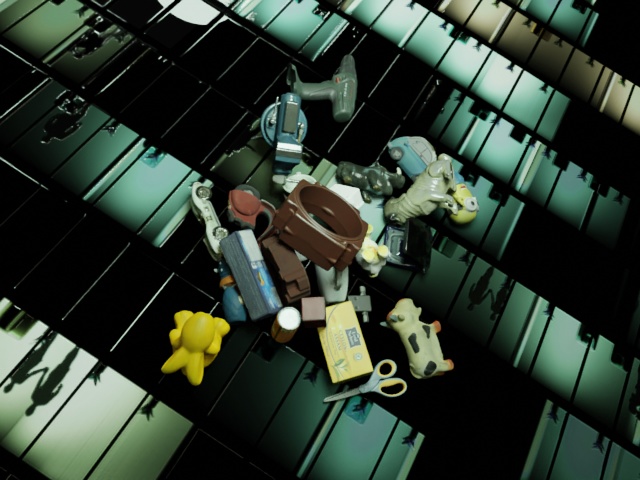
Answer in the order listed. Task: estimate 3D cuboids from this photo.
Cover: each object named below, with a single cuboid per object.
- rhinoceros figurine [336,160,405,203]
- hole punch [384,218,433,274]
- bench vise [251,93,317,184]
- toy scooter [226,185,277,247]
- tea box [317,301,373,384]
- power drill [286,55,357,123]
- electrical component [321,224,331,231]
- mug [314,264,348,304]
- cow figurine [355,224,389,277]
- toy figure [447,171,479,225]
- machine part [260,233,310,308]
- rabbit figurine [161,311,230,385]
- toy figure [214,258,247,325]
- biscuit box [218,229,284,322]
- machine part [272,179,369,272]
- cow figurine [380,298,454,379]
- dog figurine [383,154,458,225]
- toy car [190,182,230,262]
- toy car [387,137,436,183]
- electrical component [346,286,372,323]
[{"bbox_3d":[0.135,-0.163,1.452,0.190,0.073,0.112,9,53,-8],"label":"rhinoceros figurine"},{"bbox_3d":[0.227,0.017,1.390,0.115,0.092,0.142,31,54,-34],"label":"hole punch"},{"bbox_3d":[-0.094,-0.251,1.362,0.129,0.241,0.223,-6,100,-15],"label":"bench vise"},{"bbox_3d":[-0.157,-0.047,1.318,0.184,0.075,0.135,29,63,-6],"label":"toy scooter"},{"bbox_3d":[0.050,0.236,1.231,0.098,0.068,0.169,-17,69,-5],"label":"tea box"},{"bbox_3d":[0.009,-0.449,1.549,0.207,0.086,0.232,5,67,-21],"label":"power drill"},{"bbox_3d":[-0.004,-0.005,1.352,0.102,0.045,0.078,38,64,5],"label":"electrical component"},{"bbox_3d":[0.036,0.098,1.286,0.081,0.109,0.107,-2,80,-21],"label":"mug"},{"bbox_3d":[0.105,0.012,1.357,0.068,0.098,0.167,-21,54,-16],"label":"cow figurine"},{"bbox_3d":[0.372,-0.126,1.487,0.082,0.089,0.180,-17,63,-26],"label":"toy figure"},{"bbox_3d":[-0.085,0.075,1.227,0.056,0.179,0.179,-22,73,-19],"label":"machine part"},{"bbox_3d":[-0.265,0.210,1.115,0.122,0.173,0.162,27,58,-6],"label":"rabbit figurine"},{"bbox_3d":[-0.204,0.117,1.236,0.064,0.057,0.154,-14,71,4],"label":"toy figure"},{"bbox_3d":[-0.154,0.080,1.210,0.059,0.063,0.202,-11,76,-58],"label":"biscuit box"},{"bbox_3d":[0.006,-0.038,1.223,0.201,0.087,0.201,33,31,-3],"label":"machine part"},{"bbox_3d":[0.226,0.234,1.284,0.127,0.085,0.195,-6,68,-24],"label":"cow figurine"},{"bbox_3d":[0.256,-0.130,1.408,0.191,0.121,0.172,-5,63,22],"label":"dog figurine"},{"bbox_3d":[-0.267,-0.046,1.286,0.056,0.073,0.202,-19,72,-22],"label":"toy car"},{"bbox_3d":[0.264,-0.228,1.475,0.103,0.109,0.161,-43,83,18],"label":"toy car"},{"bbox_3d":[0.092,0.158,1.315,0.063,0.021,0.094,3,66,-13],"label":"electrical component"}]
